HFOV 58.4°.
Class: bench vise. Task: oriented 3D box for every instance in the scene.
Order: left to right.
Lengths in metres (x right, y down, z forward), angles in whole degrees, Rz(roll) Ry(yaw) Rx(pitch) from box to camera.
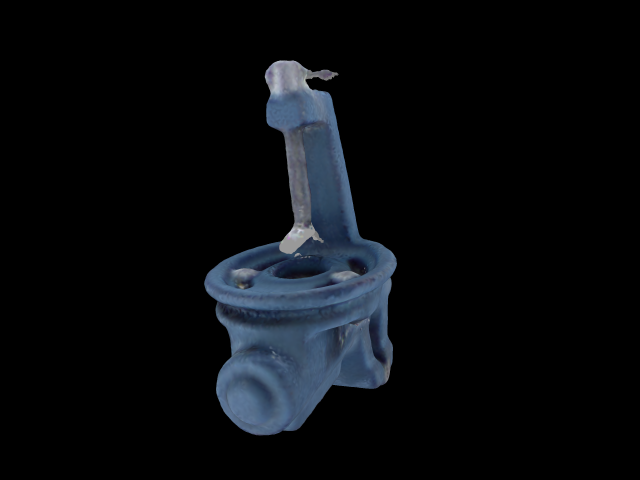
[{"bbox_3d":[-0.008,0.001,0.401,0.121,0.220,0.207,0,0,6],"label":"bench vise"}]
